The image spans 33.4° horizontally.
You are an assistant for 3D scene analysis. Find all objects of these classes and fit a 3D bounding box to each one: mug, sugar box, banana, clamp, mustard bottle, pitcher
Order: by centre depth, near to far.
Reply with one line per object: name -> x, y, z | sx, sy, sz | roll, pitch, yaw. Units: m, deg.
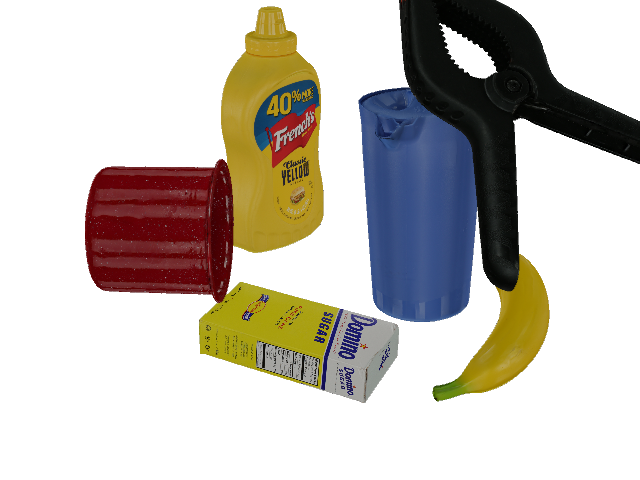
clamp -> 0.110, -0.079, 0.658 | 0.164, 0.210, 0.036 | -37, -11, -24
mug -> -0.102, -0.007, 0.704 | 0.081, 0.093, 0.117 | 1, -1, 4
banana -> 0.144, 0.058, 0.832 | 0.070, 0.037, 0.197 | 8, 33, 19
mustard bottle -> -0.039, -0.092, 0.866 | 0.058, 0.192, 0.096 | 19, 30, 38
sugar box -> -0.020, 0.095, 1.037 | 0.176, 0.048, 0.093 | 11, 28, 20
pitcher -> 0.115, -0.044, 1.164 | 0.149, 0.243, 0.145 | -6, 21, -12
